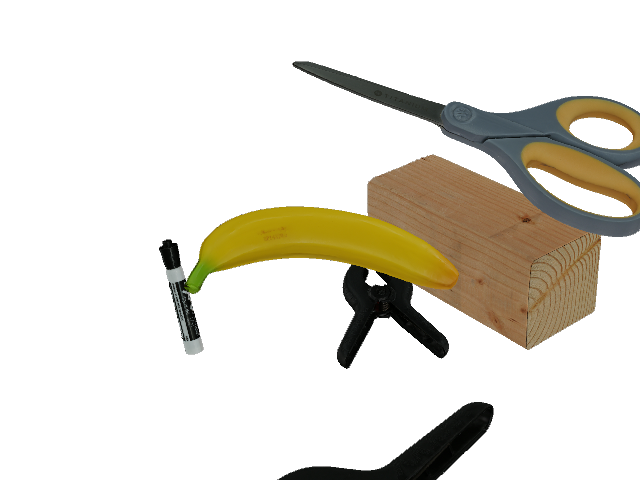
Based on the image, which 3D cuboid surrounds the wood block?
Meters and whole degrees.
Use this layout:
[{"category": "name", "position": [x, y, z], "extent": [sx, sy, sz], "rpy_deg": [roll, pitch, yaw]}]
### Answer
[{"category": "wood block", "position": [0.143, 0.003, 0.977], "extent": [0.090, 0.090, 0.206], "rpy_deg": [-23, 35, -31]}]

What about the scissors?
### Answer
[{"category": "scissors", "position": [0.092, -0.071, 0.573], "extent": [0.202, 0.016, 0.096], "rpy_deg": [34, 57, 20]}]

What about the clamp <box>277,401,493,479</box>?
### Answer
[{"category": "clamp", "position": [0.036, 0.161, 0.643], "extent": [0.210, 0.036, 0.164], "rpy_deg": [-5, 29, -3]}]

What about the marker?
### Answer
[{"category": "marker", "position": [-0.141, 0.057, 1.078], "extent": [0.020, 0.121, 0.020], "rpy_deg": [-11, 16, 3]}]

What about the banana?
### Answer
[{"category": "banana", "position": [-0.001, 0.007, 0.757], "extent": [0.197, 0.069, 0.037], "rpy_deg": [-1, -26, -13]}]

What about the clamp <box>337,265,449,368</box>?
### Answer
[{"category": "clamp", "position": [0.078, 0.073, 1.189], "extent": [0.120, 0.171, 0.039], "rpy_deg": [5, -43, -4]}]
